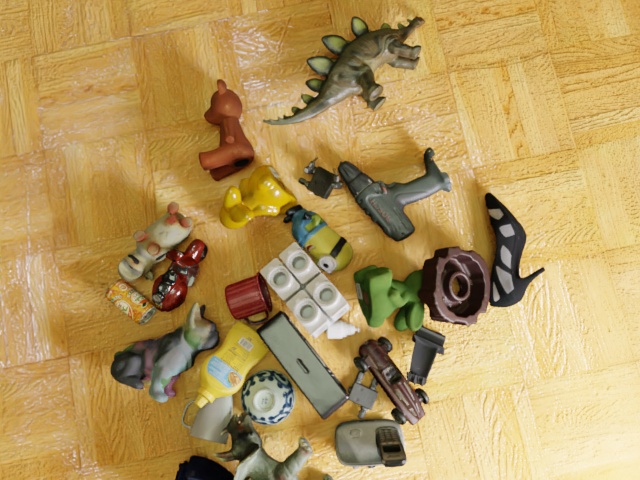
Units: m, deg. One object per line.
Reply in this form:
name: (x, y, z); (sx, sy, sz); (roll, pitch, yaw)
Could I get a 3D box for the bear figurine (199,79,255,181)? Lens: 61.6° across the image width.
bear figurine: (-0.228, -0.255, 1.241); (0.132, 0.120, 0.196); (-22, 80, 2)

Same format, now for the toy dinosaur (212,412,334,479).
toy dinosaur: (-0.057, 0.532, 1.091); (0.192, 0.131, 0.404); (-33, 92, -9)

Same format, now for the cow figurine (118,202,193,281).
cow figurine: (-0.375, 0.015, 1.213); (0.085, 0.127, 0.195); (41, 70, 6)

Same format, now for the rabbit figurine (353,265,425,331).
rabbit figurine: (0.179, 0.121, 1.174); (0.170, 0.121, 0.159); (-11, 84, -15)

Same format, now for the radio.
radio: (-0.035, 0.262, 1.146); (0.073, 0.131, 0.229); (-37, 82, -4)

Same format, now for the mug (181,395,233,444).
mug: (-0.239, 0.376, 1.167); (0.110, 0.080, 0.107); (13, 69, 10)

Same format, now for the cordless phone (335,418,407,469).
cordless phone: (0.104, 0.429, 1.090); (0.147, 0.184, 0.088); (-3, 86, 1)

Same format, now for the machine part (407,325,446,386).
machine part: (0.227, 0.251, 1.167); (0.084, 0.039, 0.139); (30, 55, 1)

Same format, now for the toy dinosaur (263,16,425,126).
toy dinosaur: (0.078, -0.394, 1.264); (0.199, 0.105, 0.471); (41, 75, 15)

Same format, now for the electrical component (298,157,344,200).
electrical component: (0.003, -0.140, 1.239); (0.102, 0.045, 0.078); (38, 100, 19)

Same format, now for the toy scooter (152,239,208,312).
toy scooter: (-0.317, 0.075, 1.183); (0.075, 0.135, 0.184); (30, 84, 4)

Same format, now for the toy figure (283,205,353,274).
toy figure: (-0.002, -0.005, 1.213); (0.089, 0.082, 0.180); (-39, 80, -2)

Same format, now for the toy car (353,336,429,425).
toy car: (0.158, 0.304, 1.164); (0.089, 0.053, 0.202); (-31, 79, -25)

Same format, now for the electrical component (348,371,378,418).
electrical component: (0.092, 0.342, 1.185); (0.063, 0.021, 0.094); (22, 82, 5)

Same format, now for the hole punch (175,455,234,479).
hole punch: (-0.238, 0.507, 1.119); (0.092, 0.142, 0.115); (-34, 96, -2)

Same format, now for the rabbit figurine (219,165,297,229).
rabbit figurine: (-0.156, -0.078, 1.208); (0.173, 0.162, 0.122); (-33, 94, 14)

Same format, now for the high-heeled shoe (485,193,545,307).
high-heeled shoe: (0.398, 0.025, 1.217); (0.145, 0.086, 0.249); (-38, 61, 26)

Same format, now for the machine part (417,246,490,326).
machine part: (0.293, 0.100, 1.164); (0.179, 0.056, 0.179); (3, 83, -30)

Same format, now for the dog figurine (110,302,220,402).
dog figurine: (-0.330, 0.228, 1.177); (0.192, 0.108, 0.219); (24, 78, 8)

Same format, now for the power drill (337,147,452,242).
power drill: (0.179, -0.128, 1.228); (0.207, 0.086, 0.232); (-30, 80, -7)
